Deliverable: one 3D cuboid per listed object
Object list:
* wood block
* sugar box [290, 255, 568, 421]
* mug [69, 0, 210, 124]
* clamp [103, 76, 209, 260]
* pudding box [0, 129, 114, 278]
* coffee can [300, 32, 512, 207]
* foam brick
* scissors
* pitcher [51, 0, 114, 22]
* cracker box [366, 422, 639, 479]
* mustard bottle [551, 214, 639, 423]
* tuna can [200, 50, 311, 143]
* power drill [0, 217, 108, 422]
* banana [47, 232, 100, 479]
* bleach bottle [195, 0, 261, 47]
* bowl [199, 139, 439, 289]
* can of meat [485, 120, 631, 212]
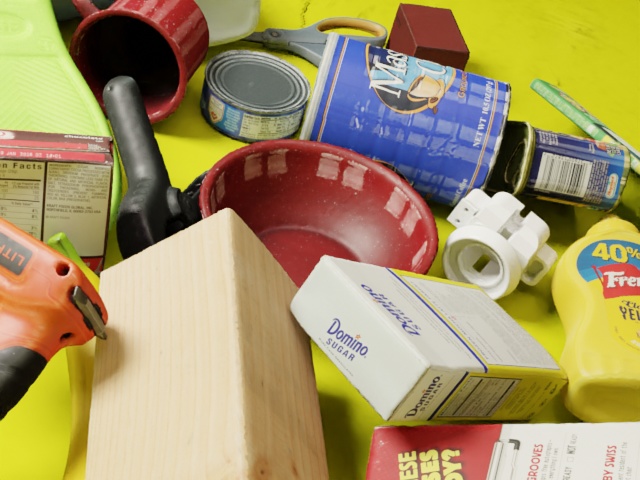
[{"bbox_3d":[-0.055,0.094,0.540,0.091,0.090,0.206,-26,40,14],"label":"wood block"},{"bbox_3d":[0.068,0.061,0.624,0.175,0.048,0.093,10,30,-51],"label":"sugar box"},{"bbox_3d":[-0.142,-0.155,0.818,0.117,0.093,0.081,45,32,-15],"label":"mug"},{"bbox_3d":[-0.095,-0.016,0.702,0.120,0.039,0.171,30,42,-46],"label":"clamp"},{"bbox_3d":[-0.170,-0.009,0.627,0.090,0.114,0.039,3,31,-15],"label":"pudding box"},{"bbox_3d":[0.061,-0.088,0.806,0.140,0.103,0.102,16,40,-1],"label":"coffee can"},{"bbox_3d":[0.095,-0.168,0.949,0.051,0.053,0.078,5,41,-14],"label":"foam brick"},{"bbox_3d":[-0.027,-0.165,0.934,0.201,0.016,0.096,-9,49,-22],"label":"scissors"},{"bbox_3d":[-0.279,-0.222,0.836,0.242,0.149,0.145,-25,88,-35],"label":"pitcher"},{"bbox_3d":[0.125,0.167,0.502,0.214,0.072,0.164,-4,36,15],"label":"cracker box"},{"bbox_3d":[0.209,0.047,0.734,0.096,0.058,0.191,13,39,-3],"label":"mustard bottle"},{"bbox_3d":[-0.052,-0.114,0.852,0.086,0.034,0.086,9,40,-8],"label":"tuna can"},{"bbox_3d":[-0.211,0.068,0.523,0.185,0.057,0.187,28,68,21],"label":"power drill"},{"bbox_3d":[-0.124,0.090,0.572,0.069,0.037,0.198,39,27,-45],"label":"banana"},{"bbox_3d":[-0.146,-0.258,0.961,0.102,0.068,0.251,-13,41,-24],"label":"bleach bottle"},{"bbox_3d":[-0.005,0.001,0.717,0.162,0.055,0.162,10,40,-8],"label":"bowl"},{"bbox_3d":[0.178,-0.056,0.821,0.084,0.057,0.102,11,6,-11],"label":"can of meat"}]
